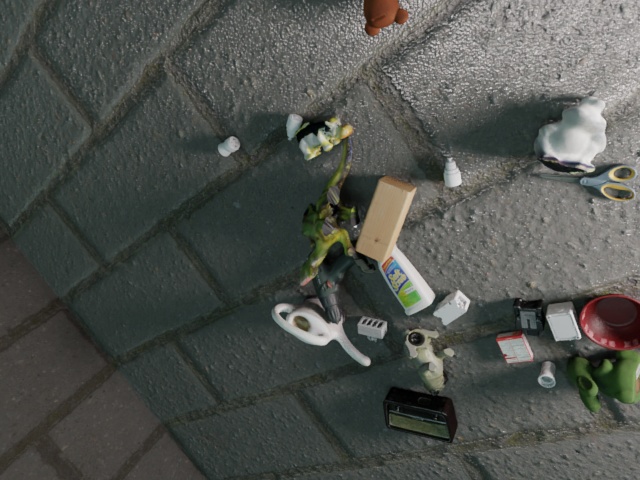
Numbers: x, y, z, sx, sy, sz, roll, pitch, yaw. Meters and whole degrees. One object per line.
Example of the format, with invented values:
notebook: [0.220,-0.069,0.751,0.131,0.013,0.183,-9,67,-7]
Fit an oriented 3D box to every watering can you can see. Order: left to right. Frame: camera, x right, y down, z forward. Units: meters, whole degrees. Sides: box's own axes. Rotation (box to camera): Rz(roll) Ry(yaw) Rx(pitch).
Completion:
watering can: [0.018,0.276,1.611,0.349,0.227,0.102,24,110,15]

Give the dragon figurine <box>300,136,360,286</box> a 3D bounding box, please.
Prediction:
dragon figurine: [0.004,-0.073,1.452,0.241,0.121,0.414,-9,69,58]

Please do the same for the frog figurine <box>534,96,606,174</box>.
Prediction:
frog figurine: [0.545,-0.228,1.114,0.138,0.122,0.160,16,88,31]
